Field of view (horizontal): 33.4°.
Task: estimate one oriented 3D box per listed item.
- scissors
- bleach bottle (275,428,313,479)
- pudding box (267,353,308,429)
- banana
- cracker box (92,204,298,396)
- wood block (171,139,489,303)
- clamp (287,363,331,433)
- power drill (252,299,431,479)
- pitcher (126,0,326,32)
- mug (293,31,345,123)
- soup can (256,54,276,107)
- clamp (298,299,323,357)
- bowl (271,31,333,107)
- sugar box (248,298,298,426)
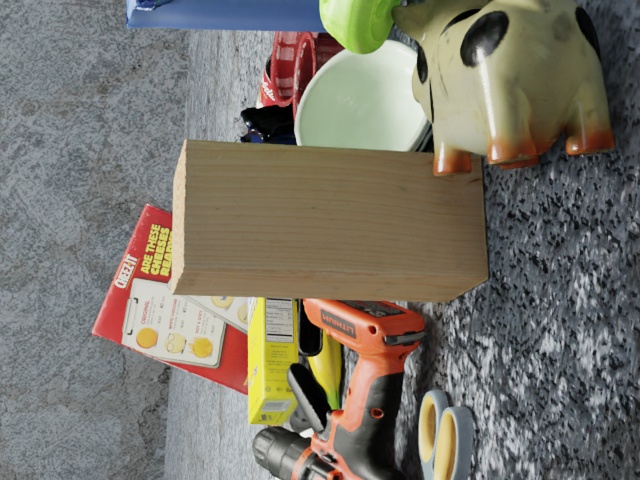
[{"bbox_3d":[0.083,0.199,0.797,0.096,0.016,0.202,-108,23,-59],"label":"scissors"},{"bbox_3d":[-0.008,0.248,1.094,0.251,0.068,0.102,126,149,-72],"label":"bleach bottle"},{"bbox_3d":[-0.039,0.197,1.288,0.090,0.039,0.113,133,137,-71],"label":"pudding box"},{"bbox_3d":[-0.005,0.090,1.158,0.198,0.037,0.070,-102,19,-47],"label":"banana"},{"bbox_3d":[-0.138,0.075,1.258,0.072,0.213,0.164,147,146,-76],"label":"cracker box"},{"bbox_3d":[0.003,-0.010,0.748,0.090,0.206,0.091,130,140,-71],"label":"wood block"},{"bbox_3d":[0.018,0.182,0.947,0.120,0.039,0.171,-1,86,48],"label":"clamp"},{"bbox_3d":[0.015,0.135,0.879,0.185,0.057,0.188,19,109,44],"label":"power drill"},{"bbox_3d":[-0.056,-0.256,0.964,0.145,0.242,0.149,162,109,-77],"label":"pitcher"},{"bbox_3d":[0.022,-0.145,0.966,0.117,0.081,0.093,-104,20,-52],"label":"mug"},{"bbox_3d":[-0.040,-0.172,1.284,0.102,0.068,0.068,111,158,-58],"label":"soup can"},{"bbox_3d":[-0.007,0.001,1.110,0.210,0.036,0.165,-91,4,-65],"label":"clamp"},{"bbox_3d":[-0.001,-0.213,1.109,0.162,0.055,0.162,-171,90,-71],"label":"bowl"},{"bbox_3d":[-0.053,0.104,1.162,0.093,0.048,0.176,117,151,-60],"label":"sugar box"}]
